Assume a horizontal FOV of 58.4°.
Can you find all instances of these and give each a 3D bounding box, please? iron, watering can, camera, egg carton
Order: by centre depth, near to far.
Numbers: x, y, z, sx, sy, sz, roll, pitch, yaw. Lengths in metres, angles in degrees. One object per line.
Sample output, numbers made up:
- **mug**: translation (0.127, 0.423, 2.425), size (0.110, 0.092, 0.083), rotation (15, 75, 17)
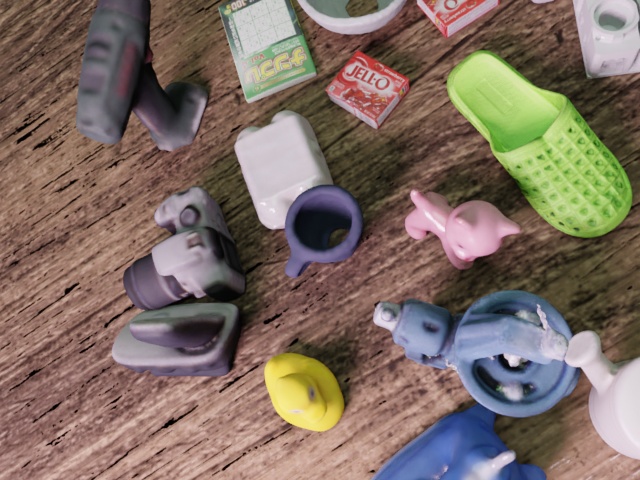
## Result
- **watering can**: translation (0.305, 0.148, 0.513), size (0.172, 0.194, 0.101), rotation (12, 77, 17)
- **iron**: translation (0.092, 0.271, 0.556), size (0.258, 0.142, 0.118), rotation (-38, 69, 0)
- **camera**: translation (-0.182, 0.019, 0.721), size (0.136, 0.101, 0.143), rotation (-24, 69, 6)
- **egg carton**: translation (-0.045, -0.091, 0.738), size (0.107, 0.069, 0.150), rotation (-25, 69, 6)

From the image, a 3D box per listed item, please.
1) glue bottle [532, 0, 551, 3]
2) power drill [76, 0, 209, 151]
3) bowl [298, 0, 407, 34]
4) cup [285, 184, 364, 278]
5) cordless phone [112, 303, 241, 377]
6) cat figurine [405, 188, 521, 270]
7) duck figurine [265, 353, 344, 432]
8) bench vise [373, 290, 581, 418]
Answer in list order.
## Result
- **glue bottle**: translation (0.275, -0.371, 0.688), size (0.037, 0.173, 0.078), rotation (-9, 72, 11)
- **power drill**: translation (-0.228, -0.217, 0.746), size (0.075, 0.209, 0.230), rotation (10, 76, 17)
- **bowl**: translation (0.053, -0.346, 0.788), size (0.167, 0.075, 0.167), rotation (-4, 73, 13)
- **cup**: translation (0.006, 0.002, 0.683), size (0.091, 0.095, 0.118), rotation (31, 83, 20)
- **cordless phone**: translation (-0.182, 0.104, 0.650), size (0.147, 0.185, 0.094), rotation (-7, 72, 12)
- **cat figurine**: translation (0.154, -0.020, 0.641), size (0.127, 0.118, 0.067), rotation (34, 84, 21)
- **duck figurine**: translation (-0.026, 0.170, 0.645), size (0.104, 0.086, 0.077), rotation (40, 86, 21)
- **bench vise**: translation (0.150, 0.106, 0.550), size (0.207, 0.220, 0.121), rotation (-3, 73, 13)
